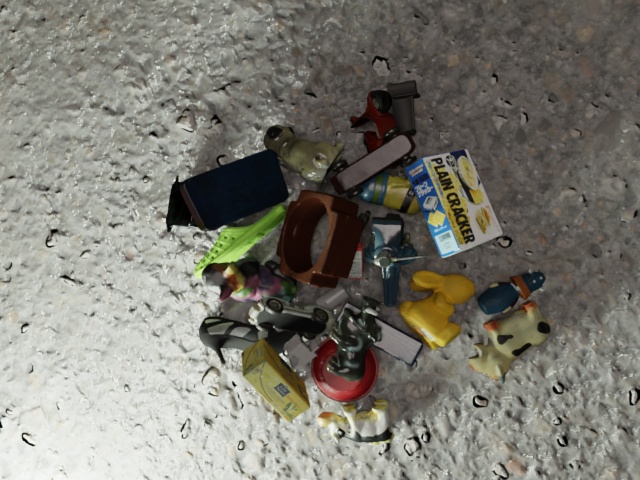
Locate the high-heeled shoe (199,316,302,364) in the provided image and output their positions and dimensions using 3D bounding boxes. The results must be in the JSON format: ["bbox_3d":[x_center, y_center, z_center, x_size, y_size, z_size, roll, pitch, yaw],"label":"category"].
[{"bbox_3d":[-0.163,0.213,1.295,0.249,0.086,0.145,-16,45,-14],"label":"high-heeled shoe"}]

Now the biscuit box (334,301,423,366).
[{"bbox_3d":[0.136,0.215,1.239,0.203,0.059,0.062,28,90,10],"label":"biscuit box"}]

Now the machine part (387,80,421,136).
[{"bbox_3d":[0.201,-0.311,1.280,0.084,0.039,0.138,-3,84,3],"label":"machine part"}]

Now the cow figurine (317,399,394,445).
[{"bbox_3d":[0.081,0.426,1.231,0.167,0.068,0.098,-11,91,8],"label":"cow figurine"}]

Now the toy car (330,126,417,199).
[{"bbox_3d":[0.117,-0.168,1.185,0.202,0.053,0.089,-32,90,15],"label":"toy car"}]

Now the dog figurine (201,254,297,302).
[{"bbox_3d":[-0.158,0.097,1.211,0.192,0.219,0.108,18,92,10],"label":"dog figurine"}]

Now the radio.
[{"bbox_3d":[-0.196,-0.114,1.253,0.230,0.073,0.131,-24,98,-19],"label":"radio"}]

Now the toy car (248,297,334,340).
[{"bbox_3d":[-0.064,0.175,1.217,0.201,0.056,0.073,15,125,-24],"label":"toy car"}]

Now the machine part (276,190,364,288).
[{"bbox_3d":[-0.002,-0.004,1.198,0.201,0.087,0.201,17,91,54],"label":"machine part"}]

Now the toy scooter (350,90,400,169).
[{"bbox_3d":[0.128,-0.251,1.256,0.075,0.135,0.183,-24,104,-34],"label":"toy scooter"}]

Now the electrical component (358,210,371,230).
[{"bbox_3d":[0.076,-0.027,1.250,0.045,0.102,0.078,32,69,-1],"label":"electrical component"}]

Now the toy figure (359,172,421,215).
[{"bbox_3d":[0.158,-0.112,1.249,0.180,0.082,0.089,7,114,1],"label":"toy figure"}]

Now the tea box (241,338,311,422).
[{"bbox_3d":[-0.100,0.315,1.212,0.068,0.098,0.169,-37,116,6],"label":"tea box"}]

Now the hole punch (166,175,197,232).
[{"bbox_3d":[-0.311,-0.083,1.321,0.116,0.092,0.142,7,90,39],"label":"hole punch"}]

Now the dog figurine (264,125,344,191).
[{"bbox_3d":[-0.054,-0.208,1.246,0.191,0.172,0.121,30,80,2],"label":"dog figurine"}]

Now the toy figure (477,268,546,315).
[{"bbox_3d":[0.431,0.114,1.205,0.154,0.058,0.064,-27,112,1],"label":"toy figure"}]

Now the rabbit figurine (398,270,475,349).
[{"bbox_3d":[0.269,0.140,1.215,0.173,0.121,0.162,-42,72,-11],"label":"rabbit figurine"}]

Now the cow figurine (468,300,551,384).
[{"bbox_3d":[0.418,0.230,1.190,0.195,0.085,0.127,-30,76,4],"label":"cow figurine"}]

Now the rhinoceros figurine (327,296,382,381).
[{"bbox_3d":[0.078,0.216,1.180,0.112,0.073,0.190,13,91,11],"label":"rhinoceros figurine"}]

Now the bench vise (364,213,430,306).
[{"bbox_3d":[0.157,0.053,1.192,0.129,0.224,0.240,-2,113,1],"label":"bench vise"}]
